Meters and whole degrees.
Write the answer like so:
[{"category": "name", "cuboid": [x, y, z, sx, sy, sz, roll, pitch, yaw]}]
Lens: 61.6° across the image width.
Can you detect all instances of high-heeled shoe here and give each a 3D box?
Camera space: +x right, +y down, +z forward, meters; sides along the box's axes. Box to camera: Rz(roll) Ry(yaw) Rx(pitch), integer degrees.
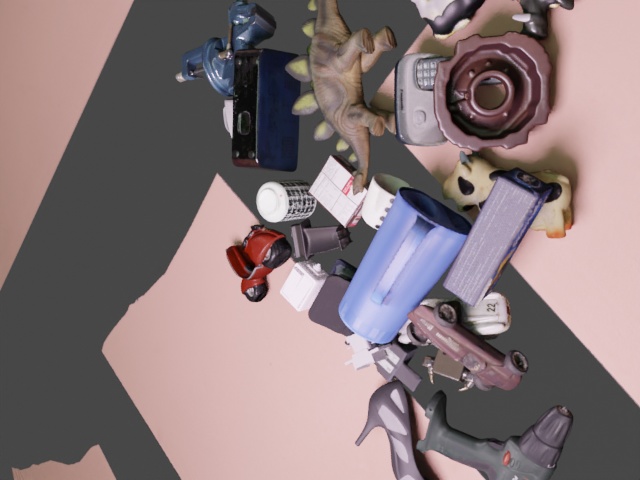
[{"category": "high-heeled shoe", "cuboid": [0.178, 0.375, 0.967, 0.249, 0.086, 0.145, 40, 86, 7]}]

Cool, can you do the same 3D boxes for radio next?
[{"category": "radio", "cuboid": [-0.103, -0.248, 1.039, 0.073, 0.131, 0.229, 7, 100, 34]}]

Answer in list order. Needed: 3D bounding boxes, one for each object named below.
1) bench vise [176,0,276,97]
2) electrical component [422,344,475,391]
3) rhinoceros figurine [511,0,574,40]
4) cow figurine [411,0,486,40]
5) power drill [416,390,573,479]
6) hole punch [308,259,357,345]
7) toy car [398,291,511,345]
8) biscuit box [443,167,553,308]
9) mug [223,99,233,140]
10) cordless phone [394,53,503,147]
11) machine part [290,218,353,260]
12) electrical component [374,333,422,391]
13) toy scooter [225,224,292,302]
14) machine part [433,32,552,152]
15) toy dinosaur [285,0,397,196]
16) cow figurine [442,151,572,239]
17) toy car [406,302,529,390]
[{"category": "bench vise", "cuboid": [-0.208, -0.390, 1.110, 0.241, 0.129, 0.223, -8, 90, 32]}, {"category": "electrical component", "cuboid": [0.223, 0.211, 0.913, 0.102, 0.045, 0.078, 6, 71, 33]}, {"category": "rhinoceros figurine", "cuboid": [0.318, -0.380, 0.750, 0.112, 0.073, 0.190, 7, 100, 34]}, {"category": "cow figurine", "cuboid": [0.229, -0.387, 0.818, 0.167, 0.068, 0.098, -28, 85, 39]}, {"category": "power drill", "cuboid": [0.272, 0.324, 0.871, 0.208, 0.086, 0.231, 20, 110, 24]}, {"category": "hole punch", "cuboid": [0.050, 0.111, 1.009, 0.116, 0.092, 0.142, 27, 109, -4]}, {"category": "toy car", "cuboid": [0.213, 0.129, 0.886, 0.202, 0.056, 0.073, -14, 62, 36]}, {"category": "biscuit box", "cuboid": [0.251, -0.001, 0.769, 0.063, 0.059, 0.202, 36, 128, 24]}, {"category": "mug", "cuboid": [-0.161, -0.240, 1.117, 0.110, 0.081, 0.107, 6, 109, 34]}, {"category": "cordless phone", "cuboid": [0.212, -0.224, 0.852, 0.184, 0.088, 0.146, 0, 95, 19]}, {"category": "machine part", "cuboid": [-0.002, -0.003, 1.054, 0.139, 0.039, 0.084, -3, 88, 38]}, {"category": "electrical component", "cuboid": [0.140, 0.214, 0.969, 0.119, 0.048, 0.074, 35, 115, 28]}, {"category": "toy scooter", "cuboid": [-0.142, 0.032, 1.140, 0.135, 0.075, 0.183, 46, 124, 24]}, {"category": "machine part", "cuboid": [0.250, -0.215, 0.791, 0.179, 0.056, 0.179, 1, 101, 7]}, {"category": "toy dinosaur", "cuboid": [0.031, -0.309, 0.954, 0.199, 0.105, 0.471, -7, 87, 40]}, {"category": "cow figurine", "cuboid": [0.276, -0.073, 0.812, 0.195, 0.085, 0.127, 7, 106, 38]}, {"category": "toy car", "cuboid": [0.222, 0.168, 0.824, 0.202, 0.053, 0.089, 34, 141, -9]}]
